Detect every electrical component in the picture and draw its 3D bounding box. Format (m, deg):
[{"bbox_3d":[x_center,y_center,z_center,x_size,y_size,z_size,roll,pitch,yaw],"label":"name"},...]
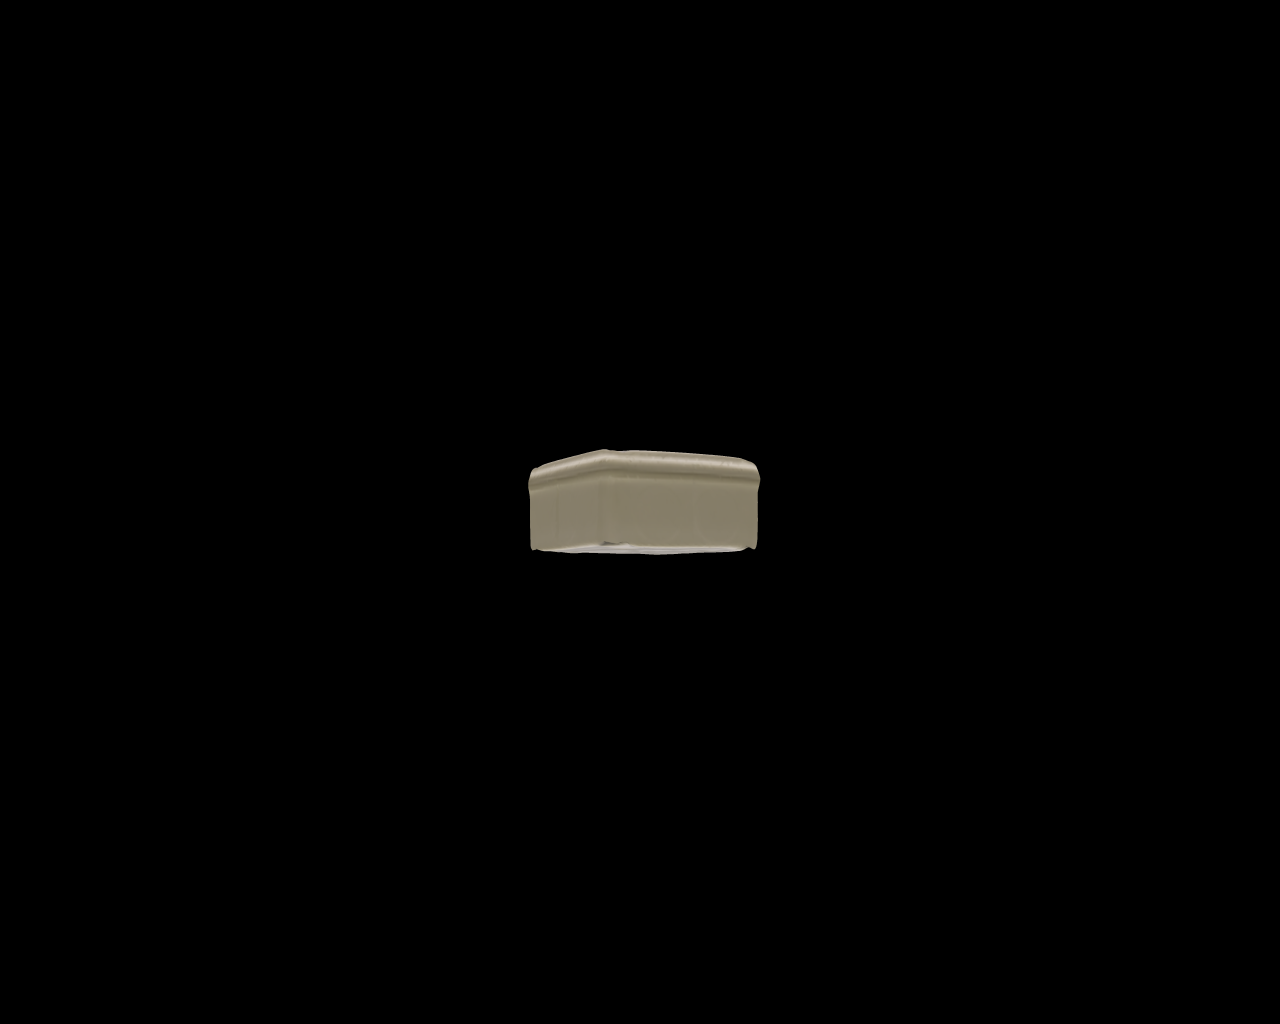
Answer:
[{"bbox_3d":[0.001,-0.003,0.650,0.109,0.056,0.108,3,-5,-32],"label":"electrical component"}]
